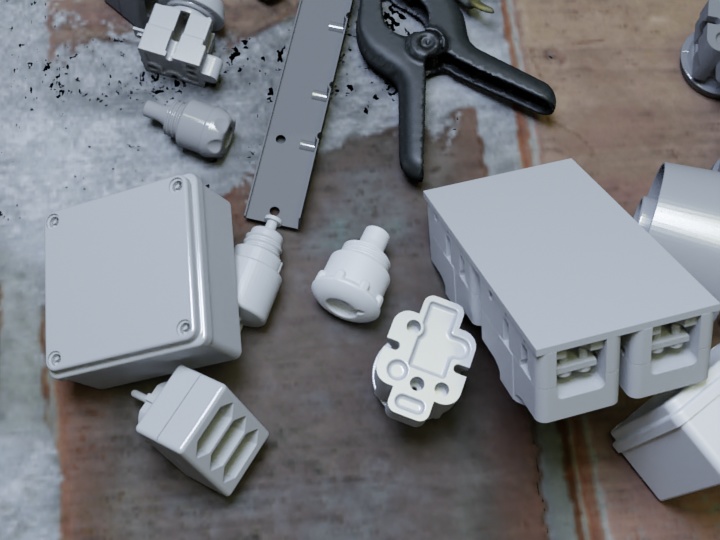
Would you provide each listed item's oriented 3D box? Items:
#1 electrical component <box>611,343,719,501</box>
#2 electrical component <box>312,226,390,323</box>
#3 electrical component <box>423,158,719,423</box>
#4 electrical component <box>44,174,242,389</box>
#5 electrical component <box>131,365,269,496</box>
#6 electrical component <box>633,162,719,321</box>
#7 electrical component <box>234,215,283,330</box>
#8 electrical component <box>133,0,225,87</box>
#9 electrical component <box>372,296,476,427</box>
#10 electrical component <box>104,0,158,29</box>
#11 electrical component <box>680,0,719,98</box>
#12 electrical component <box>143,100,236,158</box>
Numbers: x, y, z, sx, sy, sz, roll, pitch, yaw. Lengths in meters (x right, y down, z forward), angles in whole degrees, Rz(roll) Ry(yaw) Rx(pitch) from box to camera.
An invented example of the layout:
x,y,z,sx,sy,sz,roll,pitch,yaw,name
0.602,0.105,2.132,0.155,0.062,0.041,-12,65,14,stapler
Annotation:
x,y,z,sx,sy,sz,roll,pitch,yaw,name
0.223,0.084,0.657,0.109,0.108,0.056,-35,79,-16,electrical component
0.000,0.000,0.704,0.048,0.048,0.062,24,62,4,electrical component
0.119,0.008,0.655,0.105,0.060,0.186,-13,33,-10,electrical component
-0.134,0.009,0.661,0.109,0.056,0.108,-14,69,19,electrical component
-0.108,0.091,0.653,0.077,0.065,0.047,19,66,33,electrical component
0.209,-0.019,0.701,0.064,0.099,0.099,18,69,8,electrical component
-0.070,0.000,0.698,0.040,0.040,0.078,19,69,2,electrical component
-0.123,-0.166,0.753,0.066,0.048,0.055,17,77,1,electrical component
0.038,0.062,0.676,0.058,0.057,0.078,20,69,3,electrical component
-0.163,-0.226,0.770,0.077,0.047,0.065,40,71,9,electrical component
0.267,-0.161,0.779,0.058,0.057,0.078,10,69,-1,electrical component
-0.118,-0.100,0.735,0.061,0.035,0.035,21,69,6,electrical component
